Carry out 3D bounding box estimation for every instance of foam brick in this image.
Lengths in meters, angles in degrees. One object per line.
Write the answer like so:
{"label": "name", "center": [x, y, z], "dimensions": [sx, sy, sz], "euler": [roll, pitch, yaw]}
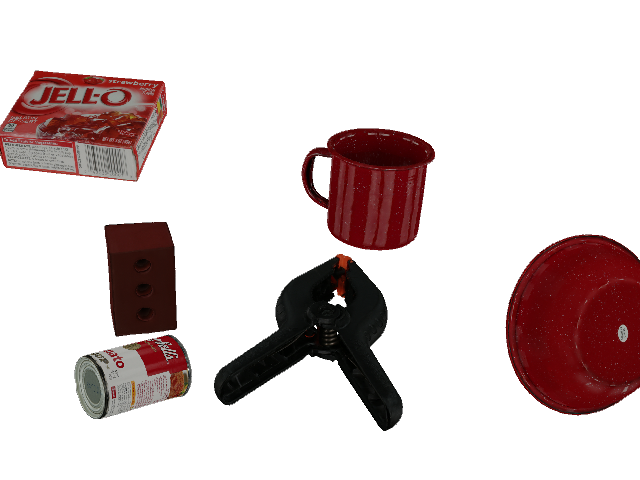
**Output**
{"label": "foam brick", "center": [-0.147, 0.030, 0.875], "dimensions": [0.053, 0.078, 0.051], "euler": [-6, 26, -13]}

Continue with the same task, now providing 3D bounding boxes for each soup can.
{"label": "soup can", "center": [-0.195, 0.141, 1.108], "dimensions": [0.102, 0.068, 0.069], "euler": [-11, 7, -39]}

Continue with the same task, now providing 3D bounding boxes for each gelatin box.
{"label": "gelatin box", "center": [-0.149, -0.074, 0.671], "dimensions": [0.089, 0.030, 0.073], "euler": [6, 42, 6]}

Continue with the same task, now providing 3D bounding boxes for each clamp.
{"label": "clamp", "center": [0.012, 0.068, 0.730], "dimensions": [0.120, 0.039, 0.171], "euler": [18, 37, 11]}

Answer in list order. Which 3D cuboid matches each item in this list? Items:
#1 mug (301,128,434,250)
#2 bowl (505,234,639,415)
{"label": "mug", "center": [0.037, -0.046, 0.932], "dimensions": [0.117, 0.081, 0.093], "euler": [13, 28, 17]}
{"label": "bowl", "center": [0.244, 0.076, 0.923], "dimensions": [0.161, 0.162, 0.055], "euler": [0, 3, -21]}
